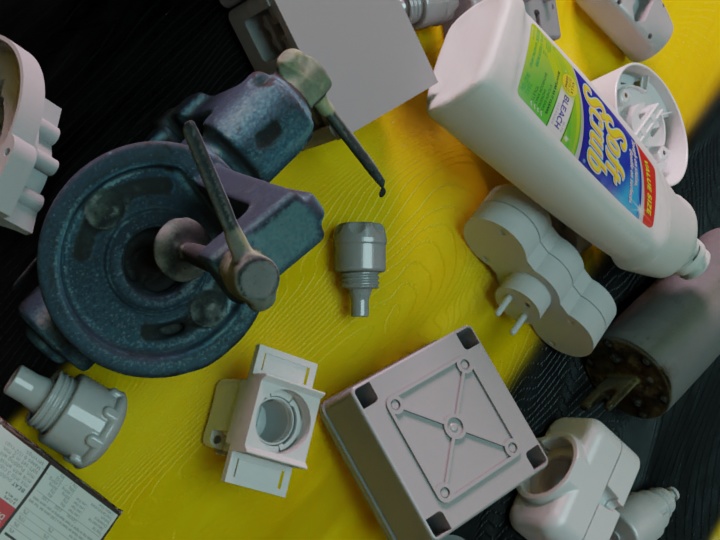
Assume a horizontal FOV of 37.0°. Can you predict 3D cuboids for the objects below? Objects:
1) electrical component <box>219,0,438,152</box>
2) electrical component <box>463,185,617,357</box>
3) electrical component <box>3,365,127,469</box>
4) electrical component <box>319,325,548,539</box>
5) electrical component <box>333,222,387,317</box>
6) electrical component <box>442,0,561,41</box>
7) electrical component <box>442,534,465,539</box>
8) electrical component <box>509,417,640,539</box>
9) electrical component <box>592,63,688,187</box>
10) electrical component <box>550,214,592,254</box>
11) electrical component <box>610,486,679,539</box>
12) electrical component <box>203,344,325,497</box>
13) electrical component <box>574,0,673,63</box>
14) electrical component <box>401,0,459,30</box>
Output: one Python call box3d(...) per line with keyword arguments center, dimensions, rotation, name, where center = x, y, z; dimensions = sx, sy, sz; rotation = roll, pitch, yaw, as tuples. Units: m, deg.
box3d(center=(-0.030, -0.162, 0.682), dimensions=(0.089, 0.062, 0.150), rotation=(-34, 104, -32), name="electrical component")
box3d(center=(0.122, 0.013, 0.772), dimensions=(0.138, 0.052, 0.073), rotation=(50, 61, -19), name="electrical component")
box3d(center=(-0.161, 0.074, 0.581), dimensions=(0.062, 0.048, 0.048), rotation=(35, 67, -19), name="electrical component")
box3d(center=(0.047, 0.107, 0.694), dimensions=(0.109, 0.056, 0.108), rotation=(-25, 82, -33), name="electrical component")
box3d(center=(0.000, 0.000, 0.703), dimensions=(0.035, 0.035, 0.061), rotation=(2, 86, -34), name="electrical component")
box3d(center=(0.113, -0.189, 0.773), dimensions=(0.083, 0.076, 0.047), rotation=(-9, 90, -35), name="electrical component")
box3d(center=(0.048, 0.195, 0.702), dimensions=(0.066, 0.055, 0.048), rotation=(-28, 101, -33), name="electrical component")
box3d(center=(0.153, 0.157, 0.778), dimensions=(0.059, 0.054, 0.095), rotation=(42, 64, -24), name="electrical component")
box3d(center=(0.214, -0.110, 0.841), dimensions=(0.099, 0.064, 0.099), rotation=(4, 83, -34), name="electrical component")
box3d(center=(0.165, -0.038, 0.812), dimensions=(0.055, 0.045, 0.045), rotation=(-30, 102, -32), name="electrical component")
box3d(center=(0.218, 0.189, 0.827), dimensions=(0.078, 0.040, 0.040), rotation=(-23, 98, -34), name="electrical component")
box3d(center=(-0.059, 0.088, 0.635), dimensions=(0.042, 0.064, 0.081), rotation=(24, 73, -32), name="electrical component")
box3d(center=(0.218, -0.222, 0.867), dimensions=(0.077, 0.043, 0.079), rotation=(39, 66, -25), name="electrical component")
box3d(center=(0.037, -0.184, 0.746), dimensions=(0.061, 0.035, 0.035), rotation=(-19, 96, -32), name="electrical component")
